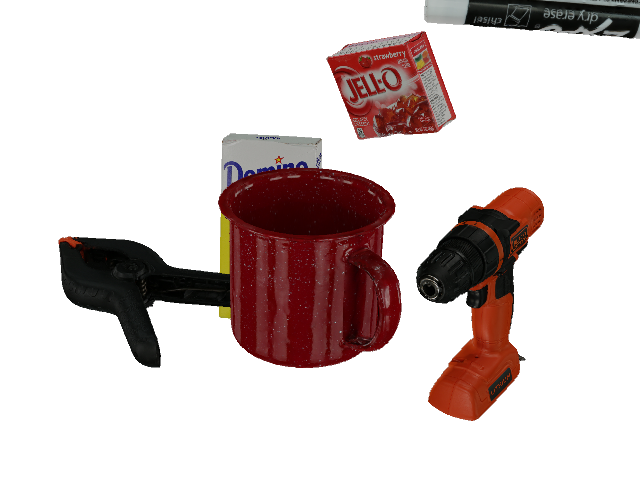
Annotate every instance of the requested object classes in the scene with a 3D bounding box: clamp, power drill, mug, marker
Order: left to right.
[{"bbox_3d":[-0.129,0.033,0.807,0.120,0.039,0.172,-17,35,-40],"label":"clamp"},{"bbox_3d":[0.000,0.019,0.569,0.093,0.081,0.117,-20,33,-38],"label":"mug"},{"bbox_3d":[0.137,0.063,0.941,0.057,0.188,0.184,21,35,30],"label":"power drill"},{"bbox_3d":[0.100,-0.087,0.402,0.121,0.020,0.020,5,0,2],"label":"marker"}]

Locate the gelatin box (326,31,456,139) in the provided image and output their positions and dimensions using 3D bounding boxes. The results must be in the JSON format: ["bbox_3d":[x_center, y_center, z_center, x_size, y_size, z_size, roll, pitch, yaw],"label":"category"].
[{"bbox_3d":[0.054,-0.119,0.831,0.089,0.073,0.030,1,31,47],"label":"gelatin box"}]

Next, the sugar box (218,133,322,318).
[{"bbox_3d":[-0.049,-0.012,1.024,0.093,0.176,0.048,3,15,8],"label":"sugar box"}]
